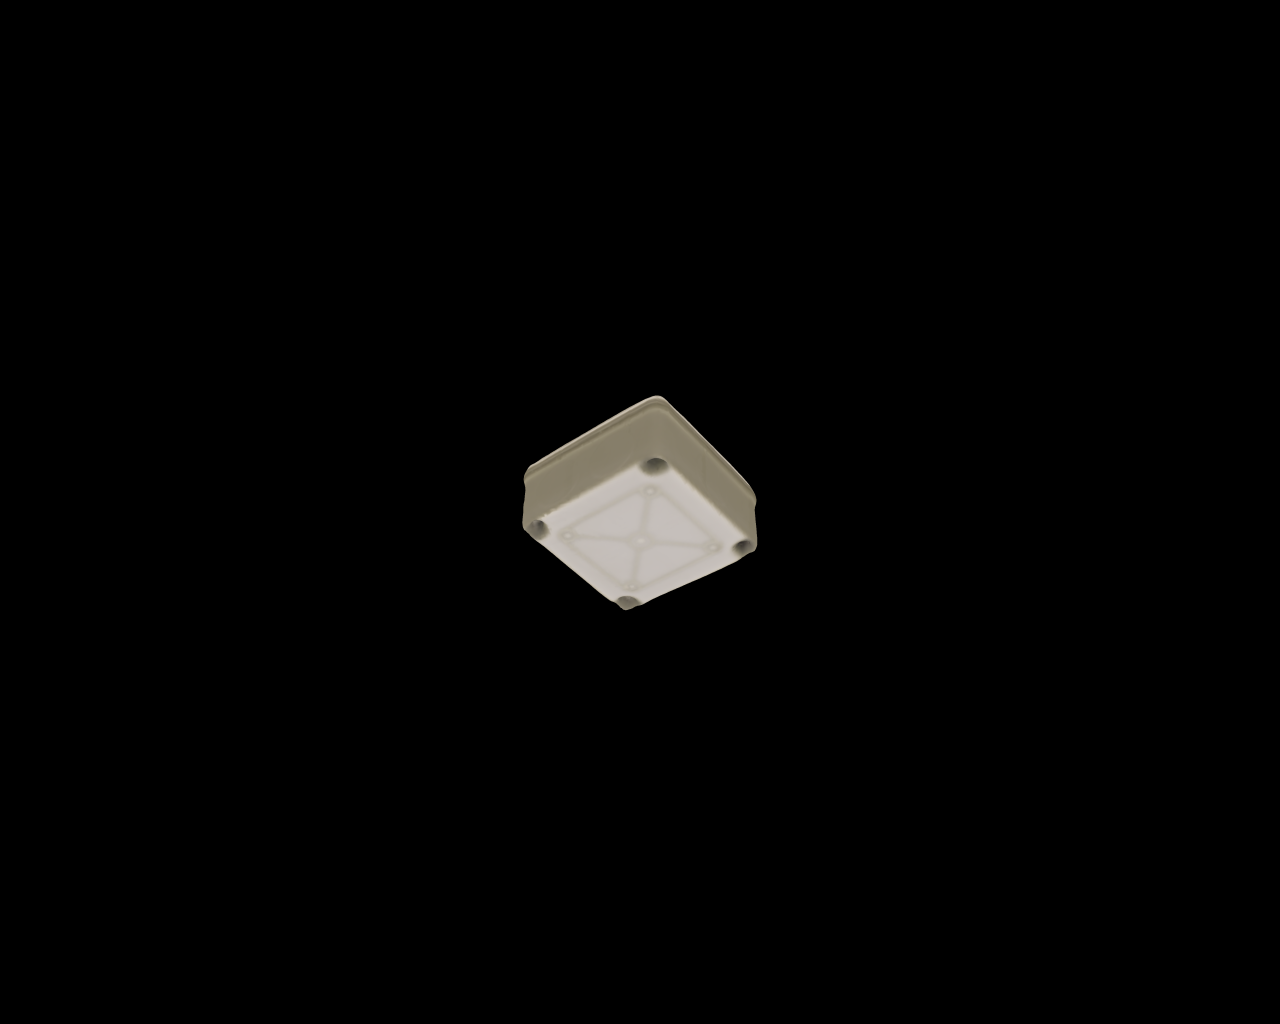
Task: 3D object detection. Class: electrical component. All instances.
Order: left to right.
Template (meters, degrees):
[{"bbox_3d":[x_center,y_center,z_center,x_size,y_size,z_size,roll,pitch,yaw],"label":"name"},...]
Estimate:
[{"bbox_3d":[0.001,-0.003,0.650,0.108,0.056,0.108,-27,-49,26],"label":"electrical component"}]
